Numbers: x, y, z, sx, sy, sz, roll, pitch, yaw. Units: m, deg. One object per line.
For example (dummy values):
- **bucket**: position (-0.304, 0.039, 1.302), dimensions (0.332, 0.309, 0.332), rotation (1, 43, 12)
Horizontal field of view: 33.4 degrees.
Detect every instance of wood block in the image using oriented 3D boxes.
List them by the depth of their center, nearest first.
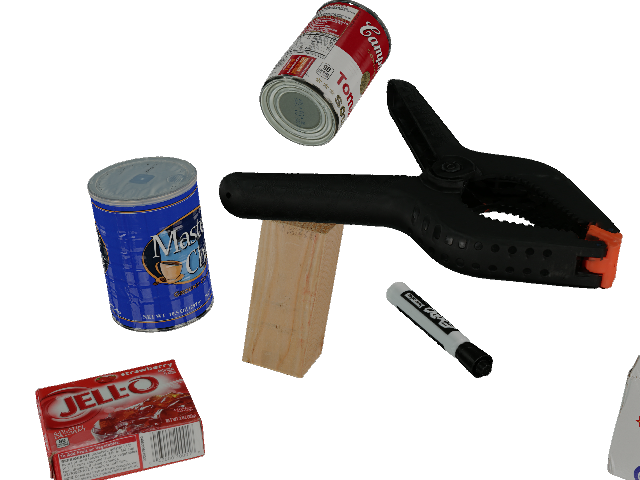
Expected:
- **wood block**: position (-0.037, 0.064, 1.425), dimensions (0.090, 0.206, 0.090), rotation (15, 21, 13)

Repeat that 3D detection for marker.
- **marker**: position (0.088, 0.066, 0.791), dimensions (0.020, 0.020, 0.121), rotation (0, 25, -31)

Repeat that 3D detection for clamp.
- **clamp**: position (0.060, -0.023, 0.580), dimensions (0.164, 0.036, 0.210), rotation (-30, 44, -32)

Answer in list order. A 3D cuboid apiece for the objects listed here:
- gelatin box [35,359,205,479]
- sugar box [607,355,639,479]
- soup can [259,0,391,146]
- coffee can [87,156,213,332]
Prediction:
- **gelatin box**: position (-0.121, 0.108, 0.638), dimensions (0.089, 0.030, 0.073), rotation (-10, 25, -17)
- **sugar box**: position (0.307, 0.157, 0.785), dimensions (0.176, 0.093, 0.048), rotation (16, 27, 23)
- **soup can**: position (0.004, -0.131, 0.829), dimensions (0.069, 0.068, 0.102), rotation (0, 44, 37)
- **coffee can**: position (-0.162, 0.003, 1.030), dimensions (0.103, 0.140, 0.103), rotation (-4, 27, 2)
